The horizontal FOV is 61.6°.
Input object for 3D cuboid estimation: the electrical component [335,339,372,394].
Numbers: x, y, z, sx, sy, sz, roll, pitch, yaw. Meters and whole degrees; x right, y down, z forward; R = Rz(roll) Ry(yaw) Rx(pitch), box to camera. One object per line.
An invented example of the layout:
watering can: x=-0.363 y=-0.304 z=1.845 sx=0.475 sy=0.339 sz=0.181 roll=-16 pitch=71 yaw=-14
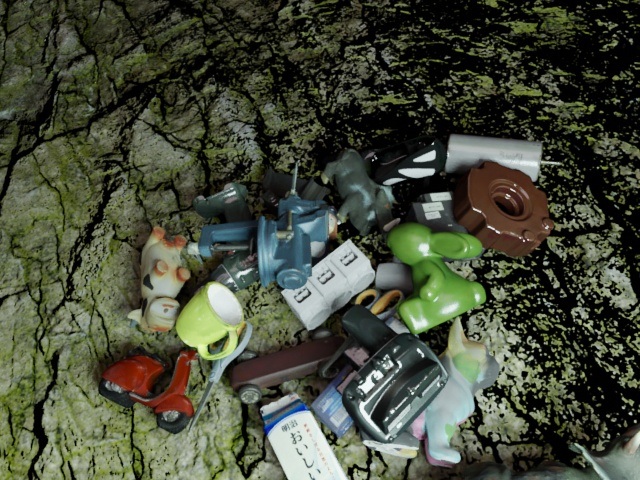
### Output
electrical component: x=0.071 y=0.188 z=0.821 sx=0.119 sy=0.047 sz=0.075 roll=-41 pitch=63 yaw=-15

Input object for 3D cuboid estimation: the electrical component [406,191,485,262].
electrical component: x=0.221 y=-0.025 z=0.962 sx=0.115 sy=0.058 sz=0.134 roll=-3 pitch=59 yaw=-11

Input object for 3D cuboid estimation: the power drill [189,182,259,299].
power drill: x=-0.174 y=-0.001 z=1.027 sx=0.232 sy=0.085 sz=0.207 roll=-27 pitch=56 yaw=-6

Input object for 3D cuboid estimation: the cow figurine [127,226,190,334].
cow figurine: x=-0.298 y=0.085 z=0.991 sx=0.127 sy=0.085 sz=0.195 roll=-50 pitch=40 yaw=28

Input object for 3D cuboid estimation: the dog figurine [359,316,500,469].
dog figurine: x=0.169 y=0.224 z=0.824 sx=0.192 sy=0.108 sz=0.219 roll=9 pitch=59 yaw=18

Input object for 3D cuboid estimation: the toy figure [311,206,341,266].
toy figure: x=-0.001 y=-0.002 z=1.008 sx=0.058 sy=0.064 sz=0.154 roll=-6 pitch=54 yaw=52

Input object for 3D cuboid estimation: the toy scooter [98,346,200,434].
toy scooter: x=-0.279 y=0.235 z=0.919 sx=0.184 sy=0.075 sz=0.135 roll=19 pitch=67 yaw=17

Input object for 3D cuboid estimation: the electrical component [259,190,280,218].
electrical component: x=-0.089 y=-0.069 z=1.056 sx=0.094 sy=0.063 sz=0.021 roll=38 pitch=74 yaw=27

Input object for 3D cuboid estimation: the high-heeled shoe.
high-heeled shoe: x=0.114 y=-0.157 z=1.020 sx=0.249 sy=0.145 sz=0.086 roll=11 pitch=63 yaw=14

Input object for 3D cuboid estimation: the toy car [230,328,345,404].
toy car: x=-0.051 y=0.210 z=0.897 sx=0.202 sy=0.053 sz=0.089 roll=-17 pitch=33 yaw=0

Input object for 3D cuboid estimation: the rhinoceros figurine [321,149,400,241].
rhinoceros figurine: x=0.082 y=-0.078 z=1.007 sx=0.112 sy=0.073 sz=0.190 roll=-32 pitch=83 yaw=13

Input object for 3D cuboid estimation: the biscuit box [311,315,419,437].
biscuit box: x=0.075 y=0.219 z=0.866 sx=0.059 sy=0.062 sz=0.202 roll=38 pitch=75 yaw=25

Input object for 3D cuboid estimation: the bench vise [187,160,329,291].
bench vise: x=-0.103 y=-0.009 z=0.922 sx=0.241 sy=0.128 sz=0.224 roll=-3 pitch=56 yaw=0

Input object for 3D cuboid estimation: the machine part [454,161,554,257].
machine part: x=0.319 y=-0.058 z=0.938 sx=0.179 sy=0.056 sz=0.179 roll=9 pitch=56 yaw=-14

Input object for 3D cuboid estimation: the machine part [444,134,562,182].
machine part: x=0.326 y=-0.156 z=1.017 sx=0.243 sy=0.079 sz=0.079 roll=9 pitch=64 yaw=16

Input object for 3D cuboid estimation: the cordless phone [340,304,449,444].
cordless phone: x=0.073 y=0.177 z=0.765 sx=0.146 sy=0.088 sz=0.184 roll=-41 pitch=53 yaw=-15

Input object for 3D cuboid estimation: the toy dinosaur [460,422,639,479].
toy dinosaur: x=0.259 y=0.334 z=0.694 sx=0.405 sy=0.192 sz=0.131 roll=-12 pitch=58 yaw=3

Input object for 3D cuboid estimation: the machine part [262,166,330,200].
machine part: x=-0.057 y=-0.098 z=1.082 sx=0.139 sy=0.039 sz=0.084 roll=25 pitch=74 yaw=20

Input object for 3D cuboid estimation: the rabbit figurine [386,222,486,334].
rabbit figurine: x=0.173 y=0.043 z=0.847 sx=0.159 sy=0.121 sz=0.170 roll=-32 pitch=79 yaw=28
